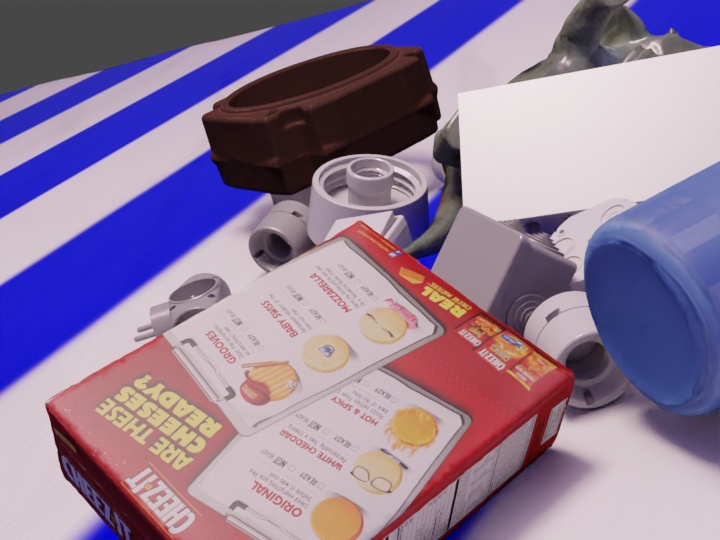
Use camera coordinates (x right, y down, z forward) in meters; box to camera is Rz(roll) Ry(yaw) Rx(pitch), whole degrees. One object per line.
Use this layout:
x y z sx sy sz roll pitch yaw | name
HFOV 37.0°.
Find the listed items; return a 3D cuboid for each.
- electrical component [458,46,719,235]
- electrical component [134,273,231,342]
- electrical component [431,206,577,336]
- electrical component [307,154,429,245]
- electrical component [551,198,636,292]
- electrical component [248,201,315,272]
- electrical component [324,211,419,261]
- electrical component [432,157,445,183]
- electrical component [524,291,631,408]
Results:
0.169 -0.080 0.753 0.186 0.060 0.105 -8 67 18 | electrical component
-0.145 0.041 0.871 0.079 0.044 0.077 -18 21 3 | electrical component
0.083 0.016 0.682 0.048 0.099 0.100 22 7 -24 | electrical component
0.008 -0.062 0.928 0.108 0.060 0.108 1 34 -1 | electrical component
0.161 -0.002 0.691 0.080 0.051 0.080 -31 30 21 | electrical component
-0.068 -0.027 0.965 0.055 0.055 0.047 -5 28 31 | electrical component
0.000 0.000 0.830 0.062 0.061 0.096 -8 23 25 | electrical component
0.096 -0.096 1.014 0.045 0.045 0.055 -21 21 -7 | electrical component
0.128 0.047 0.620 0.055 0.055 0.047 -18 25 0 | electrical component
